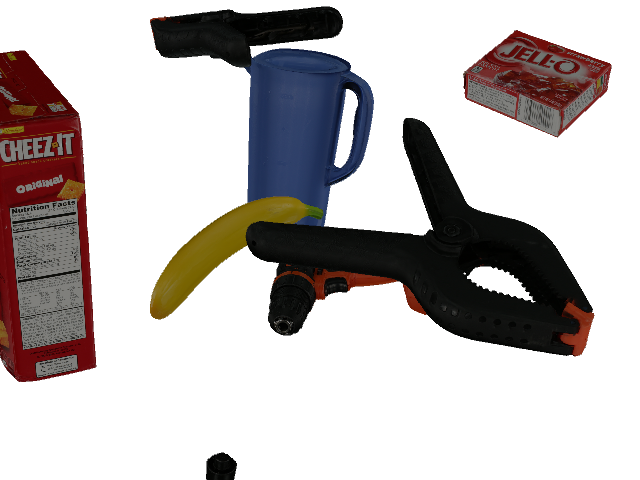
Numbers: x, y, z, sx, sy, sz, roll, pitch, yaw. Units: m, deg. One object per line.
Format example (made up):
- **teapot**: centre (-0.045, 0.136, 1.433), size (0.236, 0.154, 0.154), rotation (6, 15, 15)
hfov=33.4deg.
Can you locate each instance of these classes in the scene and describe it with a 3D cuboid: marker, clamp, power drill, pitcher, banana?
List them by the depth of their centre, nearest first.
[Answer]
- **clamp**: centre (0.068, 0.009, 0.656), size (0.164, 0.036, 0.210), rotation (-31, 52, -26)
- **marker**: centre (-0.067, 0.184, 0.684), size (0.020, 0.121, 0.020), rotation (6, 31, -4)
- **clamp**: centre (-0.068, -0.170, 0.868), size (0.120, 0.039, 0.172), rotation (-17, 24, -37)
- **banana**: centre (-0.091, 0.009, 1.026), size (0.198, 0.069, 0.037), rotation (-31, 40, 3)
- **power drill**: centre (0.038, 0.051, 1.222), size (0.188, 0.057, 0.184), rotation (0, 28, 8)
- **pitcher**: centre (-0.027, -0.127, 1.428), size (0.144, 0.243, 0.149), rotation (-4, 24, -22)

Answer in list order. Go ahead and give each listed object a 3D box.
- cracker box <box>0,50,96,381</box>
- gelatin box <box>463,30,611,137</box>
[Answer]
- **cracker box**: centre (-0.236, -0.021, 0.835), size (0.072, 0.214, 0.164), rotation (-11, 30, -25)
- **gelatin box**: centre (0.167, -0.124, 0.829), size (0.089, 0.030, 0.073), rotation (29, 53, 31)
